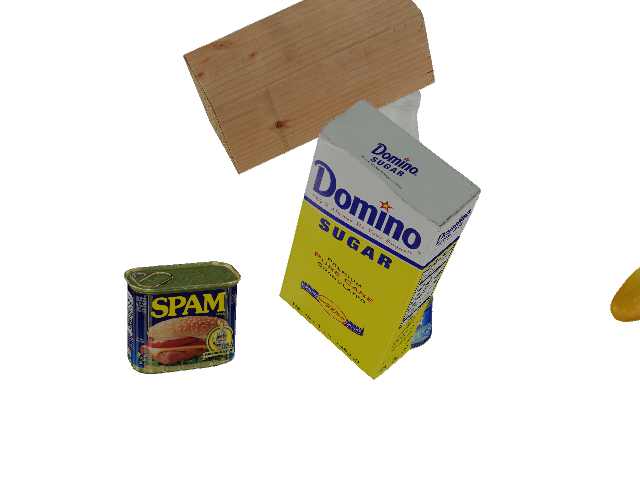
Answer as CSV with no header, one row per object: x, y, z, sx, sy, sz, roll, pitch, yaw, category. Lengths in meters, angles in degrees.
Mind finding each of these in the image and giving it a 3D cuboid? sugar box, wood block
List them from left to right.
-0.009,-0.159,0.994,0.206,0.090,0.091,-25,-40,-5,wood block
0.030,0.005,0.664,0.048,0.093,0.176,-40,-21,-29,sugar box

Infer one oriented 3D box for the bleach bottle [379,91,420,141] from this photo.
0.071,-0.074,1.161,0.068,0.251,0.103,-4,23,-29,bleach bottle

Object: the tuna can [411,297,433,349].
0.048,0.061,0.866,0.086,0.034,0.086,-1,15,0,tuna can

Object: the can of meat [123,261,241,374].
-0.126,0.070,0.971,0.102,0.084,0.057,-4,20,-22,can of meat

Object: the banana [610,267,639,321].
0.286,0.022,0.712,0.198,0.037,0.069,-3,34,0,banana
